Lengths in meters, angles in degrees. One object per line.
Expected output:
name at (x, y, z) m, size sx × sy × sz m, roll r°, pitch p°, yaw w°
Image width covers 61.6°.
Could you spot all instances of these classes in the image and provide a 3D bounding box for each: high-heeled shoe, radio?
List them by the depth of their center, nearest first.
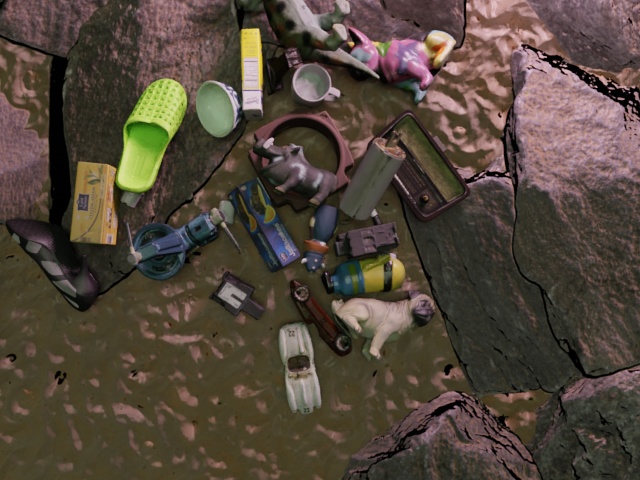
high-heeled shoe at (-0.588, 0.054, 1.175) m, size 0.249 × 0.086 × 0.145 m, roll 25°, pitch 118°, yaw 16°
radio at (0.213, -0.159, 1.188) m, size 0.131 × 0.073 × 0.229 m, roll -36°, pitch 89°, yaw 13°

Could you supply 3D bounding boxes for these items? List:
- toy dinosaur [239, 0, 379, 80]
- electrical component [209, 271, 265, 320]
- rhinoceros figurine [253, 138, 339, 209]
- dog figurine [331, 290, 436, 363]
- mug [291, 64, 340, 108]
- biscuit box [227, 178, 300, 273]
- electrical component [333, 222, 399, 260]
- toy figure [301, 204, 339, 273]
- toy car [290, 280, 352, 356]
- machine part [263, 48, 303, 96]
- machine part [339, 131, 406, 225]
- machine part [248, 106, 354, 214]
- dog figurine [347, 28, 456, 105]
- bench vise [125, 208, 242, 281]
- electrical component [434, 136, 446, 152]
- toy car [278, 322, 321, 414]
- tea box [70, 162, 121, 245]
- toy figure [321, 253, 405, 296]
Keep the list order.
toy dinosaur at (-0.047, -0.475, 1.160) m, size 0.131 × 0.192 × 0.404 m, roll -33°, pitch 94°, yaw -41°
electrical component at (-0.176, 0.128, 1.185) m, size 0.119 × 0.048 × 0.075 m, roll 30°, pitch 87°, yaw -2°
rhinoceros figurine at (-0.054, -0.141, 1.104) m, size 0.190 × 0.073 × 0.112 m, roll 28°, pitch 88°, yaw -1°
dog figurine at (0.141, 0.152, 1.181) m, size 0.190 × 0.121 × 0.172 m, roll -41°, pitch 100°, yaw -15°
mug at (-0.014, -0.329, 1.181) m, size 0.109 × 0.107 × 0.080 m, roll 9°, pitch 90°, yaw -11°
biscuit box at (-0.122, -0.031, 1.174) m, size 0.059 × 0.063 × 0.202 m, roll -30°, pitch 90°, yaw -38°
electrical component at (0.097, 0.006, 1.169) m, size 0.134 × 0.115 × 0.058 m, roll -12°, pitch 84°, yaw -3°
toy figure at (-0.001, -0.003, 1.195) m, size 0.064 × 0.058 × 0.154 m, roll 19°, pitch 92°, yaw 4°
toy car at (-0.004, 0.171, 1.170) m, size 0.053 × 0.089 × 0.202 m, roll -40°, pitch 91°, yaw -7°
machine part at (-0.086, -0.372, 1.170) m, size 0.039 × 0.139 × 0.084 m, roll -1°, pitch 84°, yaw -32°
machine part at (0.110, -0.127, 1.147) m, size 0.079 × 0.079 × 0.243 m, roll 27°, pitch 120°, yaw -1°
machine part at (-0.042, -0.176, 1.185) m, size 0.201 × 0.087 × 0.201 m, roll -28°, pitch 91°, yaw -4°
dog figurine at (0.166, -0.416, 1.195) m, size 0.219 × 0.108 × 0.191 m, roll 32°, pitch 87°, yaw 2°
bench vise at (-0.305, 0.011, 1.100) m, size 0.224 × 0.240 × 0.128 m, roll -19°, pitch 93°, yaw 13°
electrical component at (0.252, -0.202, 1.231) m, size 0.063 × 0.021 × 0.094 m, roll -38°, pitch 91°, yaw -3°
toy car at (-0.045, 0.282, 1.181) m, size 0.074 × 0.056 × 0.201 m, roll -10°, pitch 88°, yaw -3°
tea box at (-0.479, -0.075, 1.155) m, size 0.068 × 0.098 × 0.169 m, roll 4°, pitch 86°, yaw -4°
toy figure at (0.097, 0.082, 1.185) m, size 0.180 × 0.082 × 0.089 m, roll -15°, pitch 100°, yaw -7°
